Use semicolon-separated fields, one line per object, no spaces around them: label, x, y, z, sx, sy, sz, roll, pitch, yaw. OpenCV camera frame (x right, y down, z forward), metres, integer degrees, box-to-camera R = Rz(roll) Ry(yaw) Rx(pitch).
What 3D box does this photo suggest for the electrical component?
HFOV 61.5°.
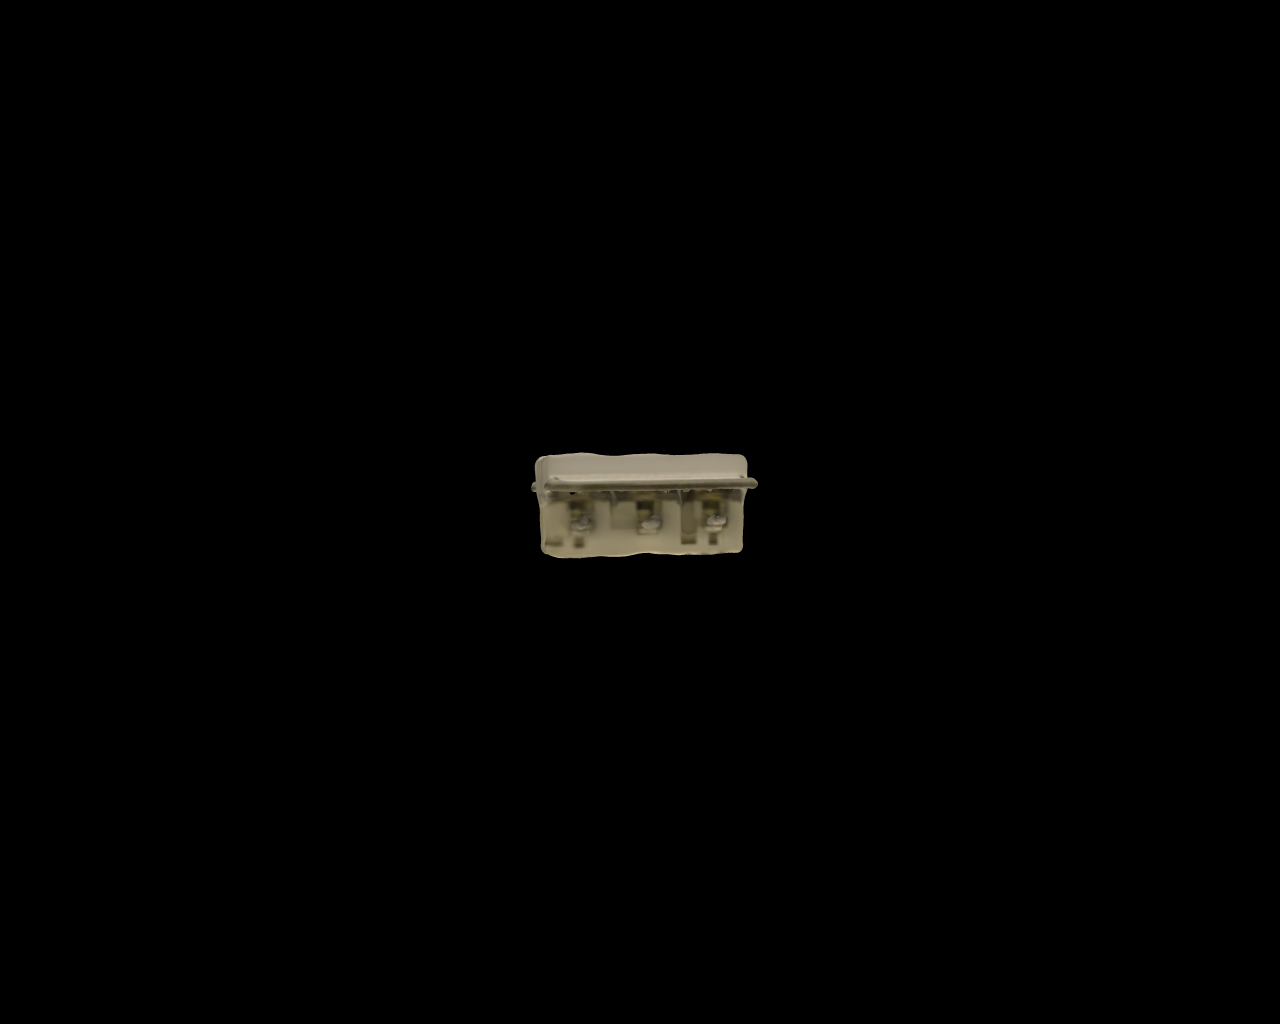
electrical component;0.001;-0.003;0.650;0.121;0.063;0.078;0;0;-13
